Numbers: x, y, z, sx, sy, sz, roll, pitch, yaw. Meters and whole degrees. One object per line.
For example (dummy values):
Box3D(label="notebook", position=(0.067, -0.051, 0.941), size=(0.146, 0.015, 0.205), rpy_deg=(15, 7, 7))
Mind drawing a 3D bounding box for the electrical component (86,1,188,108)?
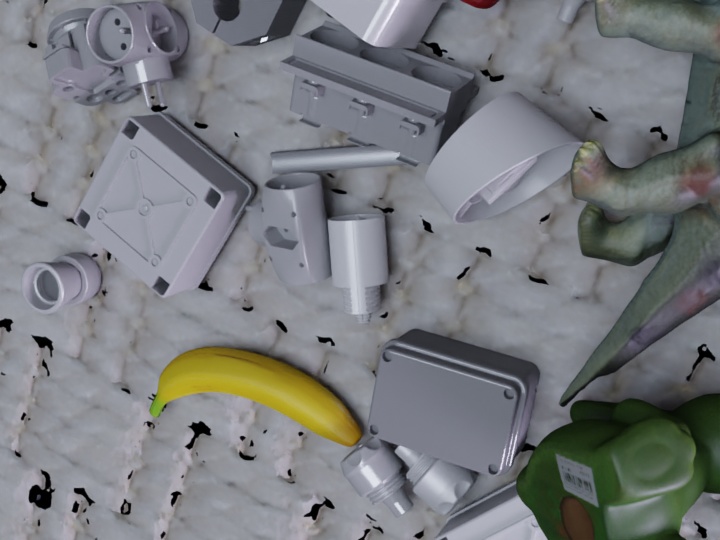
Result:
Box3D(label="electrical component", position=(-0.168, -0.165, 0.838), size=(0.044, 0.077, 0.079), rpy_deg=(-10, 97, 25))

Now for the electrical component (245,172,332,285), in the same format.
Box3D(label="electrical component", position=(-0.060, -0.035, 0.833), size=(0.079, 0.043, 0.077), rpy_deg=(12, 119, 40))

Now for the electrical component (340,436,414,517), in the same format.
Box3D(label="electrical component", position=(0.017, 0.164, 0.842), size=(0.043, 0.043, 0.062), rpy_deg=(-39, 85, 25))

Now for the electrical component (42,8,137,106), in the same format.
Box3D(label="electrical component", position=(-0.219, -0.172, 0.864), size=(0.058, 0.078, 0.057), rpy_deg=(-25, 71, 27))

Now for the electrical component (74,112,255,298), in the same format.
Box3D(label="electrical component", position=(-0.158, -0.053, 0.868), size=(0.109, 0.056, 0.108), rpy_deg=(39, 113, 12))

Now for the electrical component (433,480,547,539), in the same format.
Box3D(label="electrical component", position=(0.129, 0.214, 0.795), size=(0.109, 0.056, 0.108), rpy_deg=(-35, 86, 25))

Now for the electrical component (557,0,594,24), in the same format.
Box3D(label="electrical component", position=(0.149, -0.195, 0.716), size=(0.035, 0.035, 0.061), rpy_deg=(28, 113, 16))

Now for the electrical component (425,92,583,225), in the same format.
Box3D(label="electrical component", position=(0.096, -0.071, 0.731), size=(0.064, 0.099, 0.099), rpy_deg=(48, 115, 15))

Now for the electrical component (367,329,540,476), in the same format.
Box3D(label="electrical component", position=(0.068, 0.097, 0.798), size=(0.113, 0.057, 0.078), rpy_deg=(15, 106, 20))

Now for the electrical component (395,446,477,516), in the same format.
Box3D(label="electrical component", position=(0.055, 0.153, 0.823), size=(0.062, 0.043, 0.043), rpy_deg=(41, 113, 13))

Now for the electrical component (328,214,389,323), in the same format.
Box3D(label="electrical component", position=(0.000, 0.000, 0.816), size=(0.043, 0.043, 0.081), rpy_deg=(0, 100, 24))

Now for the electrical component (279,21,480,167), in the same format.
Box3D(label="electrical component", position=(0.012, -0.125, 0.770), size=(0.121, 0.079, 0.063), rpy_deg=(24, 124, 18))

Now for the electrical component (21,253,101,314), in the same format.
Box3D(label="electrical component", position=(-0.256, 0.010, 0.924), size=(0.045, 0.055, 0.045), rpy_deg=(5, 103, 23))

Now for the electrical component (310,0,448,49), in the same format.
Box3D(label="electrical component", position=(0.000, -0.209, 0.750), size=(0.113, 0.078, 0.057), rpy_deg=(40, 116, 18))
